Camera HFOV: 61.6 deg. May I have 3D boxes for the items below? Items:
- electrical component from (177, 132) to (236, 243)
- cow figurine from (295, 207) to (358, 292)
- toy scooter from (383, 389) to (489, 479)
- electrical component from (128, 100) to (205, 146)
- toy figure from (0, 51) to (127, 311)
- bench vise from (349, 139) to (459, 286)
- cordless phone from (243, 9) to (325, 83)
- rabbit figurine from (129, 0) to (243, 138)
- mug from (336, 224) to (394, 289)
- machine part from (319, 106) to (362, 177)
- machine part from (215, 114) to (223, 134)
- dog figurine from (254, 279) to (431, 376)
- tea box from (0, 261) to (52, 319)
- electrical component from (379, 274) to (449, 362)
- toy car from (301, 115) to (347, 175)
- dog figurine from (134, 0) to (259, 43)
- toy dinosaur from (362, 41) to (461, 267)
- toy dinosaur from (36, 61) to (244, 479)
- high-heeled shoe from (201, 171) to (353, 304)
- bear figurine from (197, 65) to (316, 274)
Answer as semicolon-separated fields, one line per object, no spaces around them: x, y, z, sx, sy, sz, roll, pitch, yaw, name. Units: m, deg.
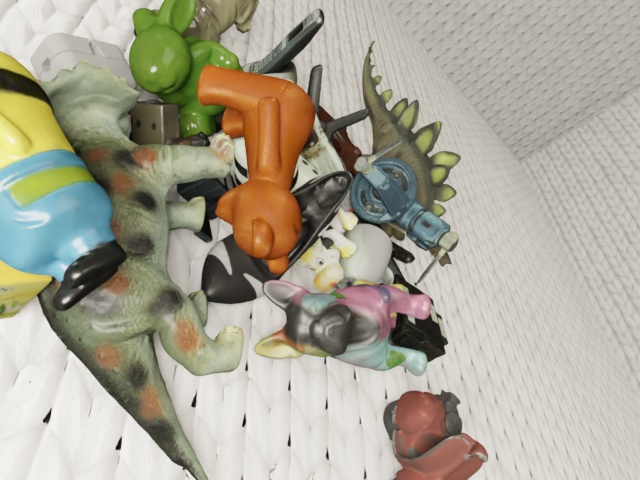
-0.132;-0.059;0.636;0.074;0.048;0.119;48;20;-52;electrical component
0.000;-0.003;0.777;0.098;0.068;0.167;39;28;-18;cow figurine
0.143;0.248;0.662;0.075;0.135;0.184;45;28;-16;toy scooter
-0.178;-0.115;0.597;0.045;0.102;0.078;-21;113;-55;electrical component
-0.198;-0.044;0.357;0.180;0.082;0.089;51;16;0;toy figure
0.125;-0.064;0.890;0.224;0.129;0.240;55;9;30;bench vise
-0.054;-0.275;0.858;0.088;0.184;0.147;34;34;-28;cordless phone
-0.159;-0.211;0.637;0.170;0.121;0.159;-13;87;-74;rabbit figurine
0.068;0.047;0.831;0.109;0.081;0.107;51;39;-20;mug
0.006;-0.174;0.985;0.179;0.056;0.179;36;34;-30;machine part
-0.122;-0.170;0.801;0.138;0.039;0.084;35;29;-31;machine part
0.019;0.099;0.664;0.219;0.192;0.108;10;90;-25;dog figurine
-0.273;-0.026;0.378;0.098;0.068;0.169;-7;65;-58;tea box
0.152;0.136;0.879;0.134;0.058;0.115;37;35;-32;electrical component
-0.022;-0.145;0.820;0.201;0.073;0.056;59;13;-22;toy car
-0.167;-0.325;0.763;0.121;0.172;0.191;35;25;-14;dog figurine
0.156;-0.166;1.061;0.105;0.198;0.471;-3;64;-62;toy dinosaur
-0.173;0.011;0.455;0.192;0.131;0.405;6;61;-32;toy dinosaur
-0.039;-0.010;0.643;0.086;0.145;0.249;51;27;-8;high-heeled shoe
-0.072;-0.070;0.573;0.120;0.132;0.195;48;53;-73;bear figurine
